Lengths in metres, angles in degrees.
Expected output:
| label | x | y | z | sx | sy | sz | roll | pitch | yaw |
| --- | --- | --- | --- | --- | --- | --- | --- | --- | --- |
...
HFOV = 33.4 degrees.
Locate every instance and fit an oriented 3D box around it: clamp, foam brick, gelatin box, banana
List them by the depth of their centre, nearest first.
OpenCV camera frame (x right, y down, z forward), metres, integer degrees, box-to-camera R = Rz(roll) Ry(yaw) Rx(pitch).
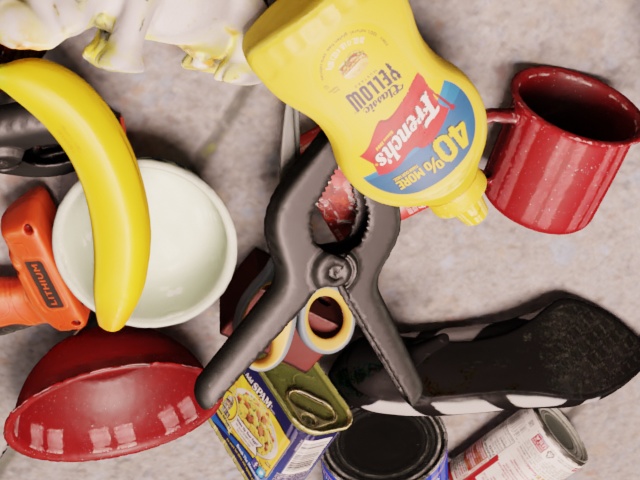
| label | x | y | z | sx | sy | sz | roll | pitch | yaw |
| --- | --- | --- | --- | --- | --- | --- | --- | --- | --- |
| banana | -0.144 | -0.035 | 0.659 | 0.069 | 0.037 | 0.198 | -20 | 115 | 6 |
| clamp | -0.214 | -0.060 | 0.687 | 0.171 | 0.039 | 0.120 | 3 | 163 | -29 |
| clamp | -0.004 | 0.022 | 0.710 | 0.164 | 0.036 | 0.210 | -5 | 107 | -19 |
| gelatin box | 0.026 | -0.046 | 0.745 | 0.073 | 0.030 | 0.089 | -27 | 123 | 12 |
| foam brick | -0.029 | 0.052 | 0.792 | 0.078 | 0.053 | 0.051 | 27 | 117 | -23 |

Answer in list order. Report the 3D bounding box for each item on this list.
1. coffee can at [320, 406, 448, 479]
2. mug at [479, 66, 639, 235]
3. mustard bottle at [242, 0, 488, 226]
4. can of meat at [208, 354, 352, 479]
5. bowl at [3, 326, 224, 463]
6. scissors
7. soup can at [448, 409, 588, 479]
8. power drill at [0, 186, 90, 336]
| label | x | y | z | sx | sy | sz | roll | pitch | yaw |
| --- | --- | --- | --- | --- | --- | --- | --- | --- | --- |
| coffee can | 0.055 | 0.209 | 0.872 | 0.103 | 0.103 | 0.140 | -8 | 127 | -1 |
| mug | 0.147 | -0.059 | 0.713 | 0.117 | 0.093 | 0.082 | 3 | 129 | -18 |
| mustard bottle | 0.046 | -0.077 | 0.650 | 0.096 | 0.058 | 0.191 | -38 | 119 | 8 |
| can of meat | -0.034 | 0.133 | 0.817 | 0.057 | 0.102 | 0.084 | -2 | 134 | -44 |
| bowl | -0.155 | 0.108 | 0.794 | 0.162 | 0.055 | 0.162 | -13 | 150 | -8 |
| scissors | -0.005 | 0.001 | 0.734 | 0.096 | 0.016 | 0.202 | 11 | 107 | -21 |
| soup can | 0.164 | 0.188 | 0.895 | 0.102 | 0.068 | 0.068 | -42 | 119 | 19 |
| power drill | -0.268 | 0.023 | 0.745 | 0.188 | 0.057 | 0.184 | -14 | 128 | 7 |
